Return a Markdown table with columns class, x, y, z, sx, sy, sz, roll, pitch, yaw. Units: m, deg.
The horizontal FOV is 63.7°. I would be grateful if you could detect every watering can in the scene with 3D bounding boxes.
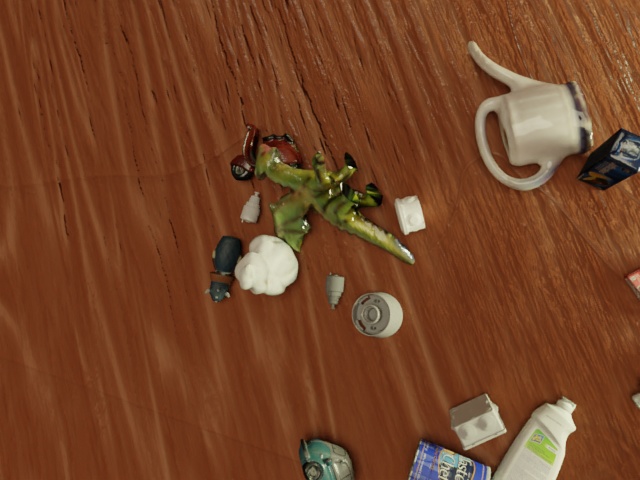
| class | x | y | z | sx | sy | sz | roll | pitch | yaw |
| --- | --- | --- | --- | --- | --- | --- | --- | --- | --- |
| watering can | 0.431 | -0.278 | 1.070 | 0.224 | 0.351 | 0.103 | -10 | -11 | 12 |

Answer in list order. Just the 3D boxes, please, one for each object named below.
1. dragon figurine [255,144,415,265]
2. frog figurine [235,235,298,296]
| class | x | y | z | sx | sy | sz | roll | pitch | yaw |
| --- | --- | --- | --- | --- | --- | --- | --- | --- | --- |
| dragon figurine | 0.003 | -0.058 | 1.150 | 0.239 | 0.409 | 0.124 | -33 | 7 | 33 |
| frog figurine | -0.120 | 0.054 | 1.131 | 0.122 | 0.138 | 0.158 | -12 | -10 | 12 |
